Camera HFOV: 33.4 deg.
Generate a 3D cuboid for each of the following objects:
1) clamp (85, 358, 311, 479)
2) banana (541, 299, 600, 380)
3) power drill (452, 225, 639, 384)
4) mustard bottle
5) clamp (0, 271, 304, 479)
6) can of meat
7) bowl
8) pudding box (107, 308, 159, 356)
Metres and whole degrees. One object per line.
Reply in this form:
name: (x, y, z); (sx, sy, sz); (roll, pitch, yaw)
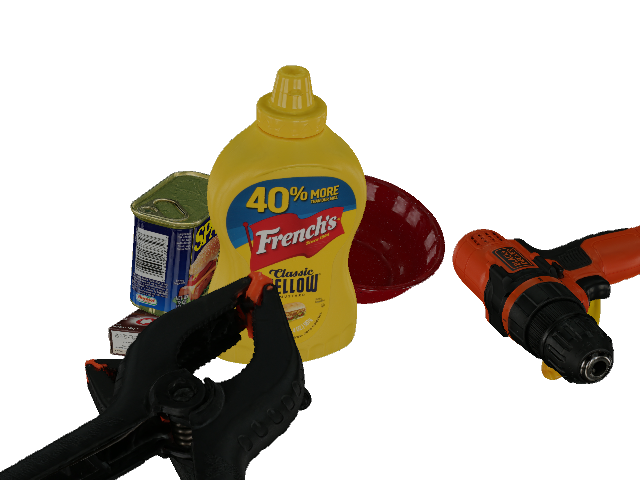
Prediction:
clamp: (-0.124, 0.150, 0.975); (0.210, 0.036, 0.164); (22, 36, 32)
banana: (0.231, 0.061, 1.008); (0.070, 0.037, 0.197); (-28, 25, 17)
power drill: (0.209, 0.031, 0.759); (0.187, 0.057, 0.184); (-10, 28, -15)
mustard bottle: (-0.021, -0.015, 0.651); (0.096, 0.192, 0.058); (-4, 32, -12)
clamp: (-0.048, 0.080, 0.426); (0.120, 0.039, 0.171); (25, 48, 18)
can of meat: (-0.110, 0.003, 0.843); (0.057, 0.084, 0.102); (15, 25, 13)
bowl: (0.031, 0.007, 0.991); (0.162, 0.055, 0.162); (9, 41, -8)
pudding box: (-0.186, 0.113, 1.293); (0.114, 0.039, 0.090); (2, 14, 18)
